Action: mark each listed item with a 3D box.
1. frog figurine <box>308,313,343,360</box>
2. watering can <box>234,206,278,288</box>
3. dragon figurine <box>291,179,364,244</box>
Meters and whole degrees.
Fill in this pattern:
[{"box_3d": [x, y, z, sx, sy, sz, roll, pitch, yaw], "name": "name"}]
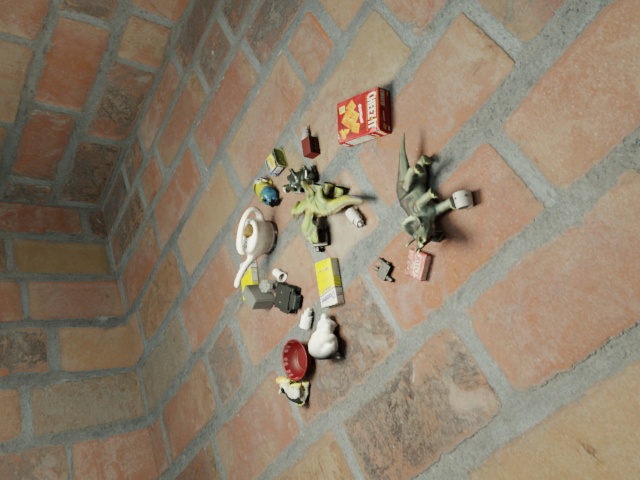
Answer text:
[{"box_3d": [0.014, 0.358, 1.911, 0.137, 0.123, 0.159, 178, 85, -69], "name": "frog figurine"}, {"box_3d": [-0.287, 0.029, 2.233, 0.104, 0.224, 0.347, 8, 92, 32], "name": "watering can"}, {"box_3d": [0.006, -0.100, 1.982, 0.414, 0.122, 0.240, 29, 109, 52], "name": "dragon figurine"}]
